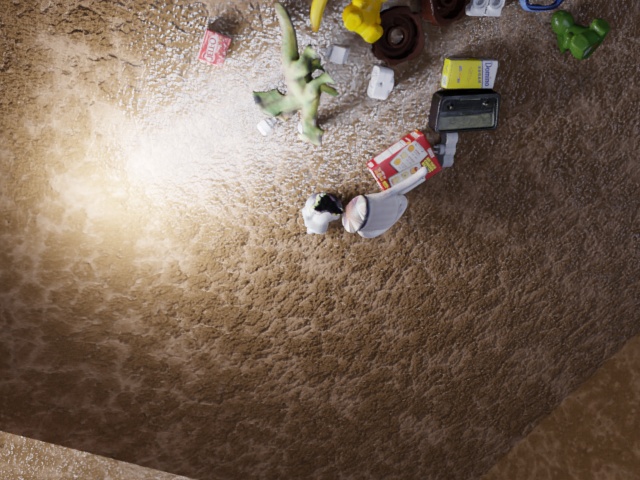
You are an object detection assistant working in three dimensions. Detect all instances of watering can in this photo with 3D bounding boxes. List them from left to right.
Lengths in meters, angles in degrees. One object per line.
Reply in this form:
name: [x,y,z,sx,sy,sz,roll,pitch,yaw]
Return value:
watering can: [0.208,-0.121,1.727,0.225,0.106,0.340,-5,142,-32]

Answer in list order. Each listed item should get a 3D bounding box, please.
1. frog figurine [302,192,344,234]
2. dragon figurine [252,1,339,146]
frog figurine: [0.005,-0.090,1.796,0.138,0.124,0.156,-12,158,-18]
dragon figurine: [-0.093,-0.466,1.540,0.242,0.124,0.406,-34,105,9]
